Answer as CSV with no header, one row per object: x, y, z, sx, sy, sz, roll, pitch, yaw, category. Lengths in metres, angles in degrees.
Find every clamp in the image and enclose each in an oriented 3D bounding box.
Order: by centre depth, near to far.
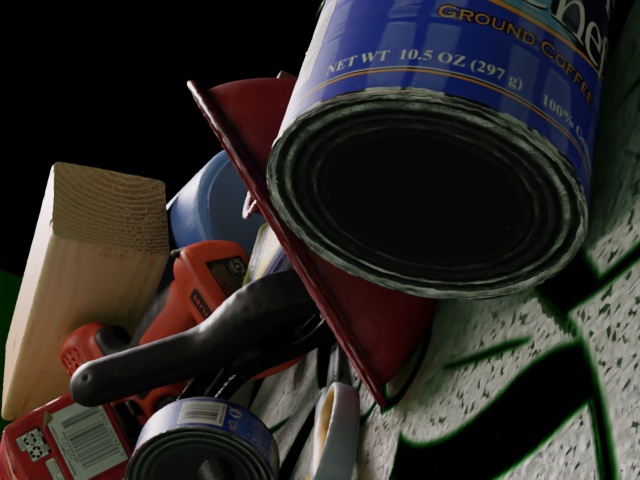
-0.047,0.066,0.625,0.120,0.171,0.039,49,-163,-67,clamp

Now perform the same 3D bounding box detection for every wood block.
-0.192,0.050,0.859,0.091,0.090,0.206,-103,31,-47,wood block

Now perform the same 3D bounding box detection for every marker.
-0.039,0.143,0.527,0.020,0.020,0.121,-65,26,11,marker

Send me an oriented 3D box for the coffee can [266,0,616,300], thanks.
0.049,-0.065,0.372,0.103,0.102,0.140,126,165,-55,coffee can

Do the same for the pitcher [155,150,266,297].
-0.068,-0.001,0.878,0.243,0.144,0.149,143,136,-66,pitcher

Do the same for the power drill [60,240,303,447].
-0.094,0.104,0.742,0.188,0.184,0.057,-44,-18,33,power drill

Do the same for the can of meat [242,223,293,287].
-0.004,0.001,0.674,0.084,0.057,0.102,-58,13,40,can of meat

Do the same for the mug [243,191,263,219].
0.011,-0.040,0.596,0.117,0.081,0.093,-140,73,-80,mug

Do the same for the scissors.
0.001,0.101,0.518,0.202,0.016,0.096,136,149,-88,scissors

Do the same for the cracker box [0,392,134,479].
-0.154,0.200,0.716,0.072,0.164,0.214,-25,-9,-24,cracker box

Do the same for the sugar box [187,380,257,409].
-0.122,0.141,0.900,0.176,0.093,0.048,125,164,-51,sugar box

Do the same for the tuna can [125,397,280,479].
-0.066,0.133,0.608,0.033,0.086,0.086,-81,17,-64,tuna can

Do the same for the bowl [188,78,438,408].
0.007,-0.011,0.458,0.055,0.162,0.162,-31,9,-2,bowl

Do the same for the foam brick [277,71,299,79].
-0.014,-0.097,0.908,0.053,0.078,0.051,128,164,-61,foam brick
